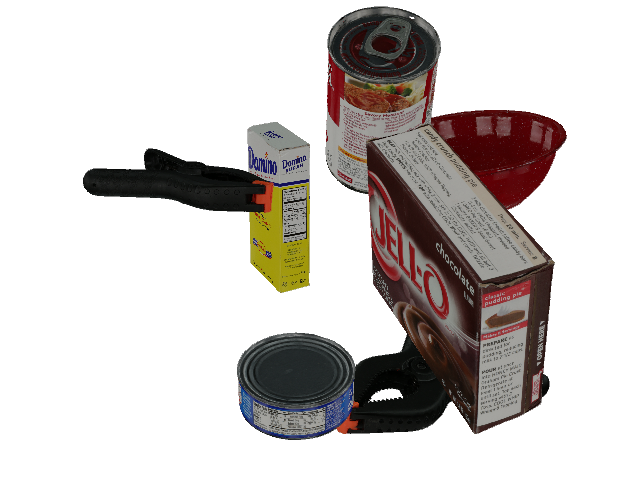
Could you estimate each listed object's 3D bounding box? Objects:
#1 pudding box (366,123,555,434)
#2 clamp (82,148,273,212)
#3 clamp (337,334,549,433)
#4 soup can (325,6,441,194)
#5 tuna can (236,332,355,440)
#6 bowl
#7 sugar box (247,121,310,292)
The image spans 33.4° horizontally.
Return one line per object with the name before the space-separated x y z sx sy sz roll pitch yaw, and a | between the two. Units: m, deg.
pudding box | 0.059 0.014 0.479 0.039 0.090 0.114 -20 42 -15
clamp | -0.129 -0.052 0.986 0.172 0.039 0.120 12 26 29
clamp | 0.103 0.134 0.999 0.165 0.036 0.209 27 36 32
soup can | 0.037 -0.086 0.675 0.068 0.068 0.102 0 -39 -1
tuna can | -0.018 0.106 0.777 0.086 0.034 0.086 0 31 0
bowl | 0.134 -0.064 0.932 0.162 0.055 0.162 -8 24 3
sugar box | -0.049 -0.039 1.229 0.048 0.176 0.093 -14 27 -23
